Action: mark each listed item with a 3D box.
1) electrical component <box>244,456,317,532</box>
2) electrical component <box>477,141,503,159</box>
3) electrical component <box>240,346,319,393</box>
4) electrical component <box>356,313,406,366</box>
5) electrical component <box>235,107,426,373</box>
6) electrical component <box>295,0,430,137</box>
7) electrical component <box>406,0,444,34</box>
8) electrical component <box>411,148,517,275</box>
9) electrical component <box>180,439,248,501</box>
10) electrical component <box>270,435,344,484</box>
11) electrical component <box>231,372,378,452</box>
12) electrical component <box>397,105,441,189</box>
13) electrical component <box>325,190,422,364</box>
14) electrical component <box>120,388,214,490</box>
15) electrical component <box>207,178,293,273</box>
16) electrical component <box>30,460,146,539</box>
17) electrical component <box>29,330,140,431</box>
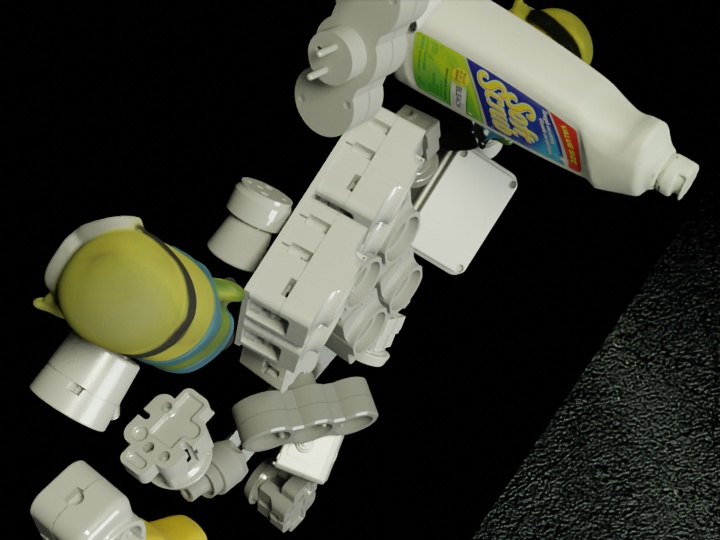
[{"bbox_3d":[-0.085,0.235,1.142,0.058,0.057,0.078,-41,155,-35],"label":"electrical component"},{"bbox_3d":[0.120,-0.140,1.057,0.045,0.045,0.055,-48,159,-22],"label":"electrical component"},{"bbox_3d":[-0.065,0.047,0.905,0.050,0.056,0.089,-34,151,-46],"label":"electrical component"},{"bbox_3d":[0.014,0.068,1.134,0.066,0.048,0.055,-5,118,-65],"label":"electrical component"},{"bbox_3d":[-0.019,-0.023,0.812,0.186,0.060,0.105,-60,176,-26],"label":"electrical component"},{"bbox_3d":[-0.009,-0.146,0.723,0.074,0.052,0.138,-35,160,-45],"label":"electrical component"},{"bbox_3d":[0.045,-0.221,0.763,0.077,0.044,0.079,-51,159,-14],"label":"electrical component"},{"bbox_3d":[0.089,-0.061,1.034,0.113,0.078,0.057,-58,-162,5],"label":"electrical component"},{"bbox_3d":[-0.135,0.185,0.974,0.062,0.043,0.043,-35,151,-42],"label":"electrical component"},{"bbox_3d":[-0.049,0.177,1.072,0.096,0.061,0.061,125,-13,-78],"label":"electrical component"},{"bbox_3d":[-0.056,0.120,1.014,0.138,0.073,0.052,-6,152,-29],"label":"electrical component"},{"bbox_3d":[0.043,-0.105,0.937,0.066,0.048,0.055,-47,150,-24],"label":"electrical component"},{"bbox_3d":[0.000,0.000,0.974,0.105,0.060,0.186,-49,159,-19],"label":"electrical component"},{"bbox_3d":[-0.149,0.139,0.853,0.078,0.058,0.057,-47,155,-24],"label":"electrical component"},{"bbox_3d":[-0.078,-0.032,0.770,0.055,0.045,0.045,-62,159,14],"label":"electrical component"},{"bbox_3d":[-0.202,0.195,0.812,0.054,0.059,0.095,-45,157,-29],"label":"electrical component"},{"bbox_3d":[-0.175,0.069,0.691,0.047,0.055,0.055,-58,160,-7],"label":"electrical component"}]
